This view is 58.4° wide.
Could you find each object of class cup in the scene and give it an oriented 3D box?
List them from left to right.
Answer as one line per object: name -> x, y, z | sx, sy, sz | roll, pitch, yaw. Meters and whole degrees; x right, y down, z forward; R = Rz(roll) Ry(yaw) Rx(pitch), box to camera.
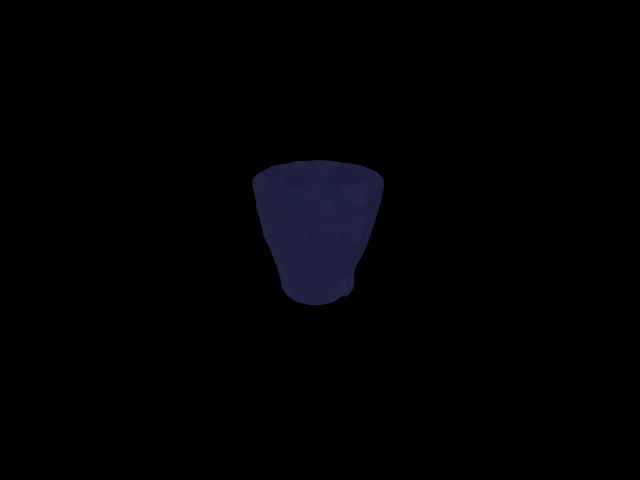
cup -> 0.004, 0.001, 0.400 | 0.092, 0.095, 0.117 | -7, 21, -18
